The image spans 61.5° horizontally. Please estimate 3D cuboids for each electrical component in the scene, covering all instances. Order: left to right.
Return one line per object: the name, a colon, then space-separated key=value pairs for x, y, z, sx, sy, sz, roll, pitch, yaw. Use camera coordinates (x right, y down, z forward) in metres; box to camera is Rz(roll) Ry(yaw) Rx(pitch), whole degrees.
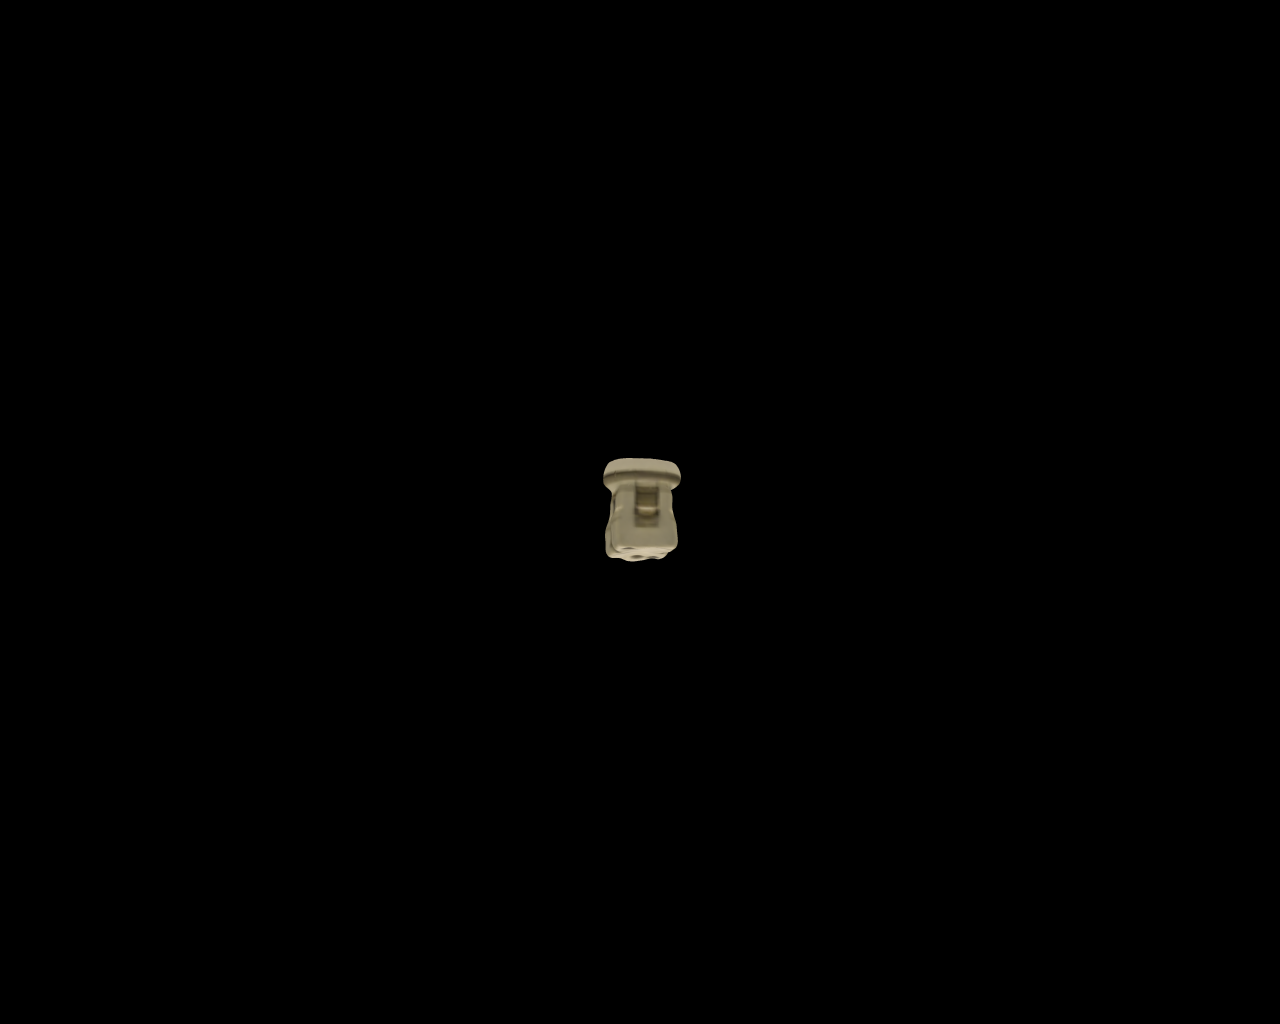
electrical component: x=0.001 y=-0.003 z=0.650 sx=0.048 sy=0.055 sz=0.066 roll=2 pitch=-12 yaw=-11
